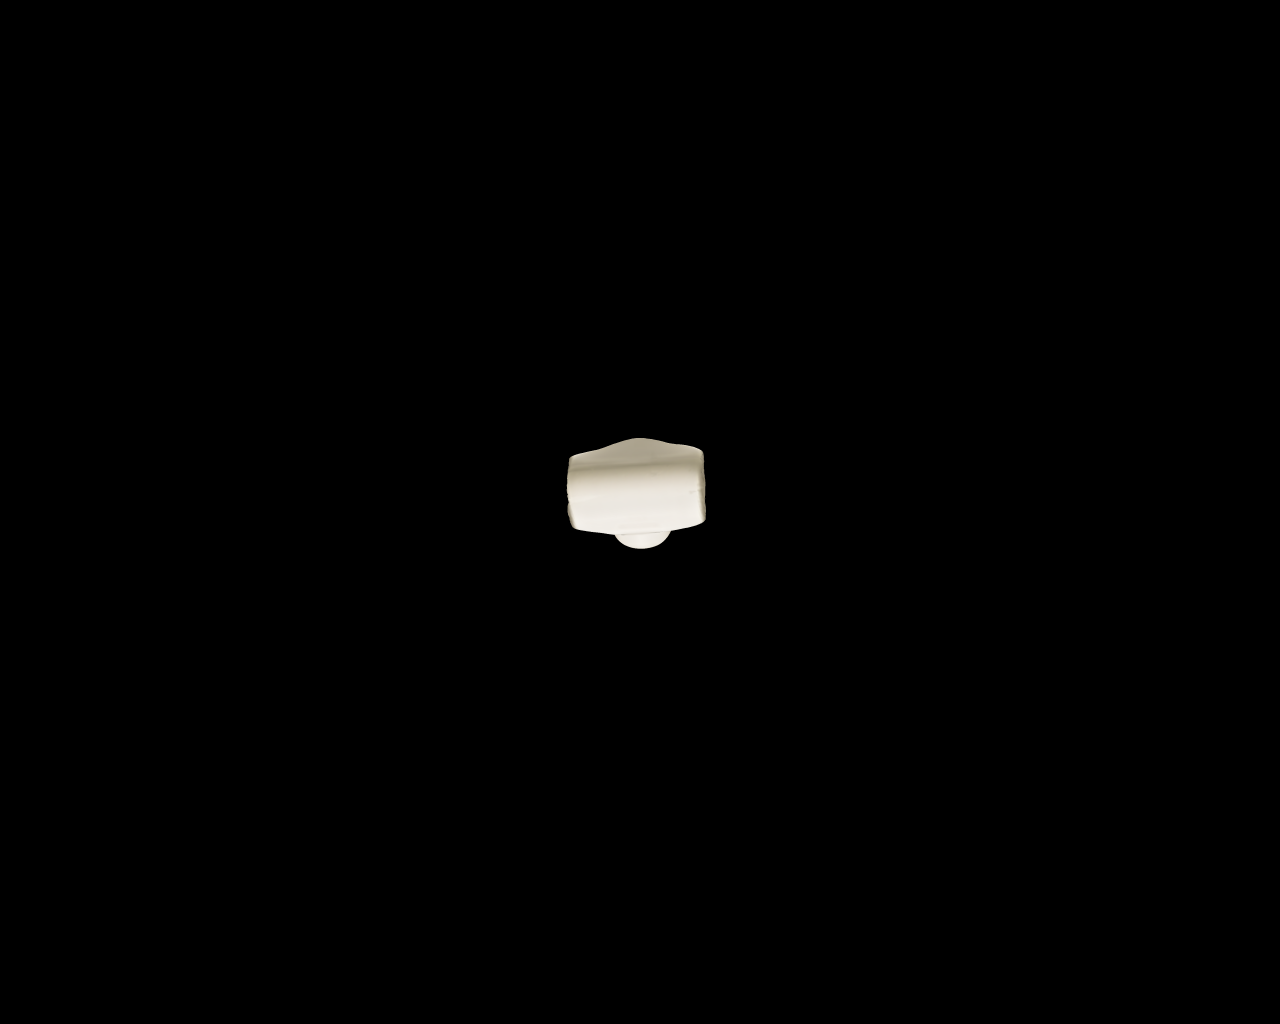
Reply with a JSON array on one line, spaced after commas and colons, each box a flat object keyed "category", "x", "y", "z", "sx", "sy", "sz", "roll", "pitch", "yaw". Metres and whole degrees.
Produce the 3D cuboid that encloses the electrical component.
[{"category": "electrical component", "x": 0.001, "y": -0.003, "z": 0.650, "sx": 0.077, "sy": 0.043, "sz": 0.079, "roll": -4, "pitch": -39, "yaw": 5}]
